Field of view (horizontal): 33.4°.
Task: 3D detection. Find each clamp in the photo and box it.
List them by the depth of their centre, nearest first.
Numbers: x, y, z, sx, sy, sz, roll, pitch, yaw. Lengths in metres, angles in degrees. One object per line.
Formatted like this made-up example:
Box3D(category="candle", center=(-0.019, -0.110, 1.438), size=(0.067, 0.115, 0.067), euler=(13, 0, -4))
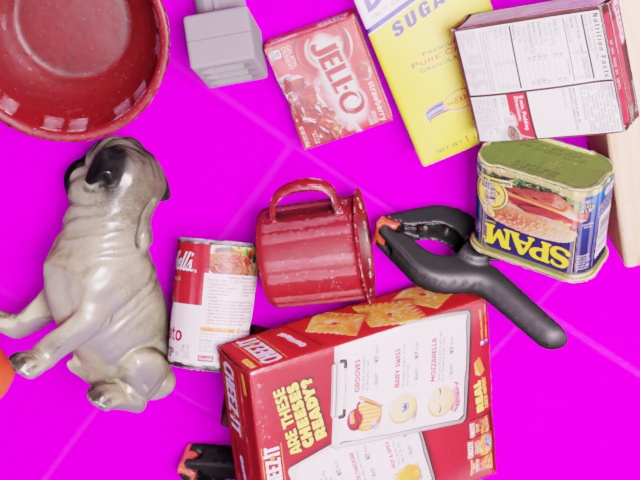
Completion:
Box3D(category="clamp", center=(0.130, 0.009, 0.850), size=(0.171, 0.120, 0.039), euler=(25, 139, 8))
Box3D(category="clamp", center=(-0.025, 0.234, 0.961), size=(0.210, 0.036, 0.165), euler=(32, 125, -10))

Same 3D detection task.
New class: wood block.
Box3D(category="wood block", center=(0.246, -0.097, 0.790), size=(0.090, 0.091, 0.206), euler=(-12, 114, 6))

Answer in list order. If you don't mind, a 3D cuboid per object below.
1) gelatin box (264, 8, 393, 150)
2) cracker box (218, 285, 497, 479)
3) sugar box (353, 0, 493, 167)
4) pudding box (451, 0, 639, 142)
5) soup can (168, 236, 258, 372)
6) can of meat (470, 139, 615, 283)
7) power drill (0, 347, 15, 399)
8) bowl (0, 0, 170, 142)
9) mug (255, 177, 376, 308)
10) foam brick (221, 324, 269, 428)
Box3D(category="gelatin box", center=(0.007, -0.122, 0.814), size=(0.073, 0.030, 0.089), euler=(-18, 113, 9))
Box3D(category="cracker box", center=(0.035, 0.137, 0.854), size=(0.213, 0.072, 0.164), euler=(-15, 110, -25))
Box3D(category="sugar box", center=(0.084, -0.153, 0.790), size=(0.093, 0.048, 0.176), euler=(-23, 114, 7))
Box3D(category="pudding box", center=(0.155, -0.116, 0.735), size=(0.114, 0.039, 0.090), euler=(-2, 115, 34))
Box3D(category="soup can", center=(-0.084, 0.051, 0.853), size=(0.068, 0.068, 0.102), euler=(5, 89, -2))
Box3D(category="can of meat", center=(0.164, -0.027, 0.790), size=(0.102, 0.057, 0.084), euler=(21, 136, 28))
Box3D(category="power drill", center=(-0.344, 0.114, 0.880), size=(0.188, 0.057, 0.184), euler=(-14, 117, 29))
Box3D(category="bowl", center=(-0.188, -0.156, 0.787), size=(0.162, 0.055, 0.162), euler=(0, 114, 1))
Box3D(category="mug", center=(-0.005, 0.001, 0.835), size=(0.081, 0.093, 0.117), euler=(-7, 132, 9))
Box3D(category="foam brick", center=(-0.048, 0.122, 0.912), size=(0.051, 0.053, 0.078), euler=(19, 114, -8))
